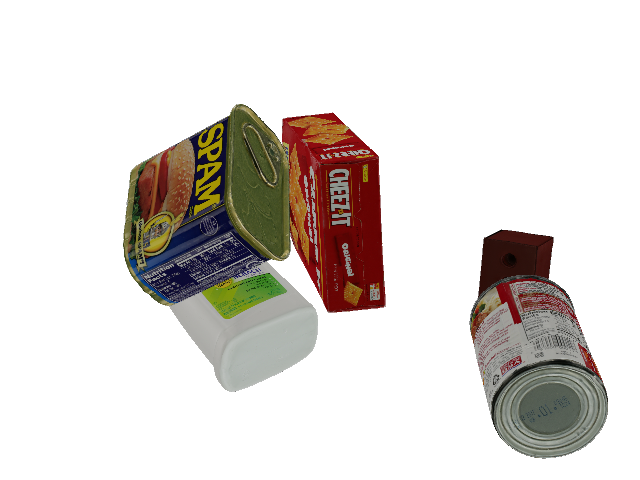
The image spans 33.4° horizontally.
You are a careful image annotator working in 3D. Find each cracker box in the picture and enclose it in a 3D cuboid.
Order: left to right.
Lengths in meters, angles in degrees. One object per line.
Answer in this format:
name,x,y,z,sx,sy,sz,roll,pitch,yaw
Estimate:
cracker box,0.011,-0.037,1.166,0.072,0.164,0.214,-7,20,-9

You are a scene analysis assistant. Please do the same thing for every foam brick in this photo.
foam brick,0.178,0.034,0.975,0.053,0.078,0.051,9,15,27

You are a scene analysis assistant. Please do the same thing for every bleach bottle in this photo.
bleach bottle,-0.111,0.027,0.965,0.102,0.068,0.251,-22,44,-29

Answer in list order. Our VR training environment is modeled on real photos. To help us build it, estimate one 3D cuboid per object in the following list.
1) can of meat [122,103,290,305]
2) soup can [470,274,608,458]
can of meat,-0.068,-0.020,0.637,0.084,0.102,0.057,-25,-46,24
soup can,0.130,0.074,0.645,0.068,0.068,0.102,0,26,1
